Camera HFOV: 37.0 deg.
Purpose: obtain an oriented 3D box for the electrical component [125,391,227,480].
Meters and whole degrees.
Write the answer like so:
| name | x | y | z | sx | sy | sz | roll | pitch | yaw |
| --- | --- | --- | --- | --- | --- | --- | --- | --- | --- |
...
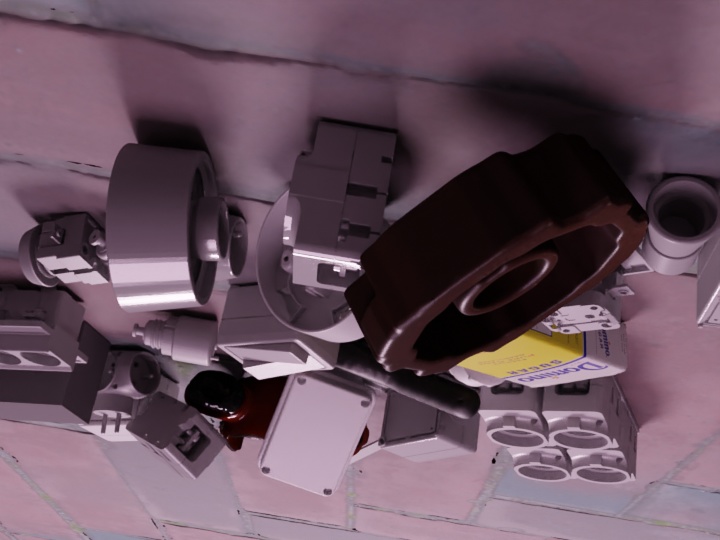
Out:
| name | x | y | z | sx | sy | sz | roll | pitch | yaw |
| --- | --- | --- | --- | --- | --- | --- | --- | --- | --- |
| electrical component | -0.175 | 0.161 | 1.034 | 0.089 | 0.050 | 0.055 | 11 | 145 | 54 |

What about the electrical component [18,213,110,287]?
| name | x | y | z | sx | sy | sz | roll | pitch | yaw |
| --- | --- | --- | --- | --- | --- | --- | --- | --- | --- |
| electrical component | -0.223 | -0.013 | 0.813 | 0.055 | 0.048 | 0.066 | -7 | 150 | 16 |

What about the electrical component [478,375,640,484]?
| name | x | y | z | sx | sy | sz | roll | pitch | yaw |
| --- | --- | --- | --- | --- | --- | --- | --- | --- | --- |
| electrical component | 0.182 | 0.139 | 0.967 | 0.105 | 0.060 | 0.186 | -2 | 152 | 23 |

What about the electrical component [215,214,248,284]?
| name | x | y | z | sx | sy | sz | roll | pitch | yaw |
| --- | --- | --- | --- | --- | --- | --- | --- | --- | --- |
| electrical component | -0.120 | -0.011 | 0.783 | 0.077 | 0.043 | 0.079 | 4 | 154 | 11 |

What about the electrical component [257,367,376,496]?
| name | x | y | z | sx | sy | sz | roll | pitch | yaw |
| --- | --- | --- | --- | --- | --- | --- | --- | --- | --- |
| electrical component | -0.038 | 0.136 | 0.964 | 0.078 | 0.057 | 0.113 | 20 | 109 | -5 |

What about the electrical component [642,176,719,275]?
| name | x | y | z | sx | sy | sz | roll | pitch | yaw |
| --- | --- | --- | --- | --- | --- | --- | --- | --- | --- |
| electrical component | 0.193 | -0.023 | 0.655 | 0.044 | 0.044 | 0.065 | 5 | 159 | 9 |

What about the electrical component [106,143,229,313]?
| name | x | y | z | sx | sy | sz | roll | pitch | yaw |
| --- | --- | --- | --- | --- | --- | --- | --- | --- | --- |
| electrical component | -0.116 | -0.026 | 0.683 | 0.060 | 0.108 | 0.108 | 1 | 154 | 4 |

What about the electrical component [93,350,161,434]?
| name | x | y | z | sx | sy | sz | roll | pitch | yaw |
| --- | --- | --- | --- | --- | --- | --- | --- | --- | --- |
| electrical component | -0.240 | 0.121 | 1.053 | 0.077 | 0.079 | 0.044 | -9 | 158 | 33 |

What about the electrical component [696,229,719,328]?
| name | x | y | z | sx | sy | sz | roll | pitch | yaw |
| --- | --- | --- | --- | --- | --- | --- | --- | --- | --- |
| electrical component | 0.244 | -0.007 | 0.644 | 0.062 | 0.061 | 0.096 | 7 | 154 | 6 |

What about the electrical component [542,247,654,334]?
| name | x | y | z | sx | sy | sz | roll | pitch | yaw |
| --- | --- | --- | --- | --- | --- | --- | --- | --- | --- |
| electrical component | 0.146 | 0.006 | 0.705 | 0.081 | 0.063 | 0.042 | -9 | 148 | 36 |

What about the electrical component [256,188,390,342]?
| name | x | y | z | sx | sy | sz | roll | pitch | yaw |
| --- | --- | --- | --- | --- | --- | --- | --- | --- | --- |
| electrical component | -0.019 | -0.004 | 0.707 | 0.099 | 0.099 | 0.064 | -7 | 156 | 31 |

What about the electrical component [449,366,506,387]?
| name | x | y | z | sx | sy | sz | roll | pitch | yaw |
| --- | --- | --- | --- | --- | --- | --- | --- | --- | --- |
| electrical component | 0.094 | 0.075 | 0.886 | 0.048 | 0.048 | 0.062 | 18 | 160 | -17 |

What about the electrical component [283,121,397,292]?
| name | x | y | z | sx | sy | sz | roll | pitch | yaw |
| --- | --- | --- | --- | --- | --- | --- | --- | --- | --- |
| electrical component | -0.013 | -0.037 | 0.639 | 0.056 | 0.089 | 0.050 | 9 | 154 | 0 |

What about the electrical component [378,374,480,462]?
| name | x | y | z | sx | sy | sz | roll | pitch | yaw |
| --- | --- | --- | --- | --- | --- | --- | --- | --- | --- |
| electrical component | 0.064 | 0.143 | 1.013 | 0.061 | 0.061 | 0.096 | 28 | 149 | -33 |

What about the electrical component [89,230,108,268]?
| name | x | y | z | sx | sy | sz | roll | pitch | yaw |
| --- | --- | --- | --- | --- | --- | --- | --- | --- | --- |
| electrical component | -0.171 | -0.007 | 0.811 | 0.040 | 0.040 | 0.078 | -10 | 148 | 35 |

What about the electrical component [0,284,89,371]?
| name | x | y | z | sx | sy | sz | roll | pitch | yaw |
| --- | --- | --- | --- | --- | --- | --- | --- | --- | --- |
| electrical component | -0.310 | 0.051 | 0.952 | 0.121 | 0.063 | 0.078 | 0 | 153 | 19 |

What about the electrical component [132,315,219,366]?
| name | x | y | z | sx | sy | sz | roll | pitch | yaw |
| --- | --- | --- | --- | --- | --- | --- | --- | --- | --- |
| electrical component | -0.160 | 0.059 | 0.943 | 0.078 | 0.040 | 0.040 | 10 | 154 | 0 |

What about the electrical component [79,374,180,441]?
| name | x | y | z | sx | sy | sz | roll | pitch | yaw |
| --- | --- | --- | --- | --- | --- | --- | --- | --- | --- |
| electrical component | -0.230 | 0.141 | 1.109 | 0.096 | 0.061 | 0.061 | -6 | 150 | 29 |

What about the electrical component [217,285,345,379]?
| name | x | y | z | sx | sy | sz | roll | pitch | yaw |
| --- | --- | --- | --- | --- | --- | --- | --- | --- | --- |
| electrical component | -0.058 | 0.049 | 0.864 | 0.096 | 0.061 | 0.062 | -6 | 150 | 29 |
